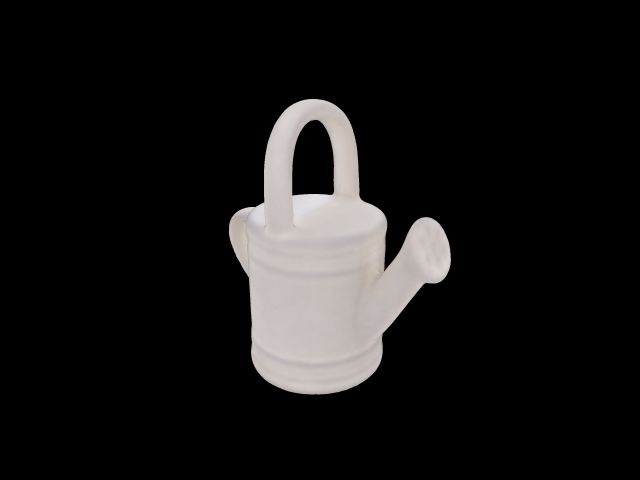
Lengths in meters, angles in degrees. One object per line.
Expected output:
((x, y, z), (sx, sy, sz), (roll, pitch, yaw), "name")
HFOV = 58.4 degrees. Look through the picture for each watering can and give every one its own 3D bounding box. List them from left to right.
((0.005, 0.001, 0.402), (0.172, 0.194, 0.101), (6, 23, 14), "watering can")
